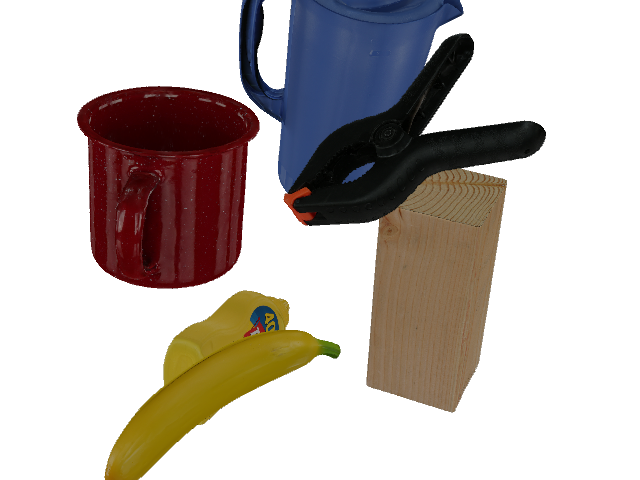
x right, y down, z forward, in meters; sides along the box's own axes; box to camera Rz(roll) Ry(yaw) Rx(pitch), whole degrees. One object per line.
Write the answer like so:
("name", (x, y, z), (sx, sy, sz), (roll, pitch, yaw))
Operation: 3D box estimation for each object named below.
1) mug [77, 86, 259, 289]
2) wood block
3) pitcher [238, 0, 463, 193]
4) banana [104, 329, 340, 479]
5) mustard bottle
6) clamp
("mug", (-0.082, -0.022, 0.555), (0.093, 0.081, 0.117), (7, 28, 3))
("wood block", (0.104, 0.042, 0.977), (0.091, 0.206, 0.090), (15, 36, 19))
("pitcher", (0.016, -0.143, 0.974), (0.149, 0.243, 0.144), (39, 51, 25))
("banana", (-0.078, 0.114, 0.762), (0.198, 0.069, 0.037), (-30, 39, -1))
("mustard bottle", (-0.087, 0.106, 1.110), (0.058, 0.096, 0.191), (12, 26, 25))
("clamp", (0.059, -0.057, 0.698), (0.039, 0.171, 0.120), (50, 2, -41))
